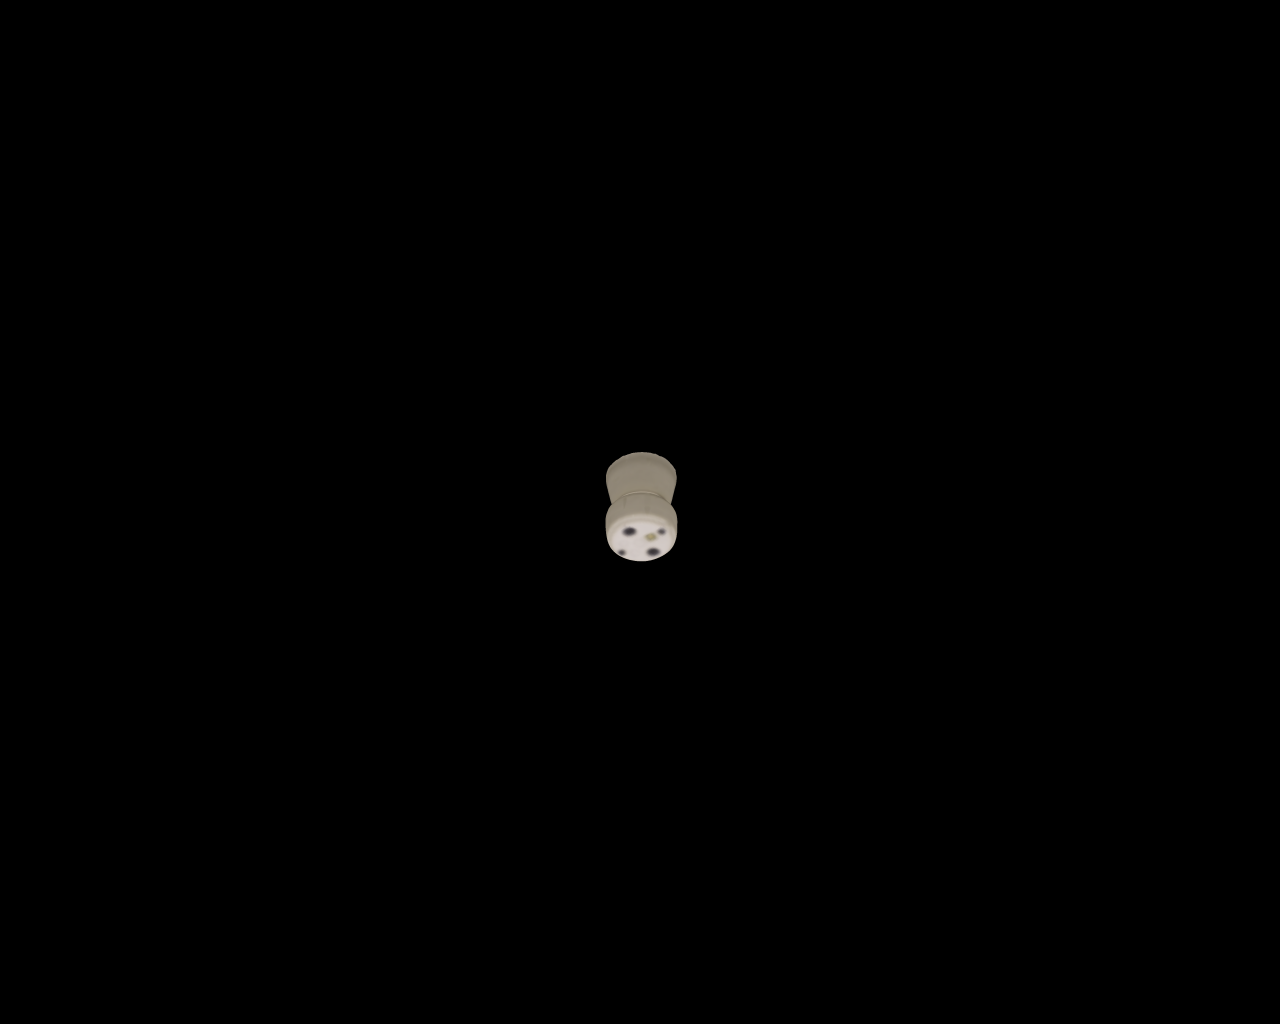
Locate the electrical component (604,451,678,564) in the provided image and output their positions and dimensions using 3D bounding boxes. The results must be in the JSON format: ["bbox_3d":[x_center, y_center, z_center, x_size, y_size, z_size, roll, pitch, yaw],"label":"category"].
[{"bbox_3d":[0.001,-0.003,0.650,0.045,0.055,0.044,0,-43,0],"label":"electrical component"}]
